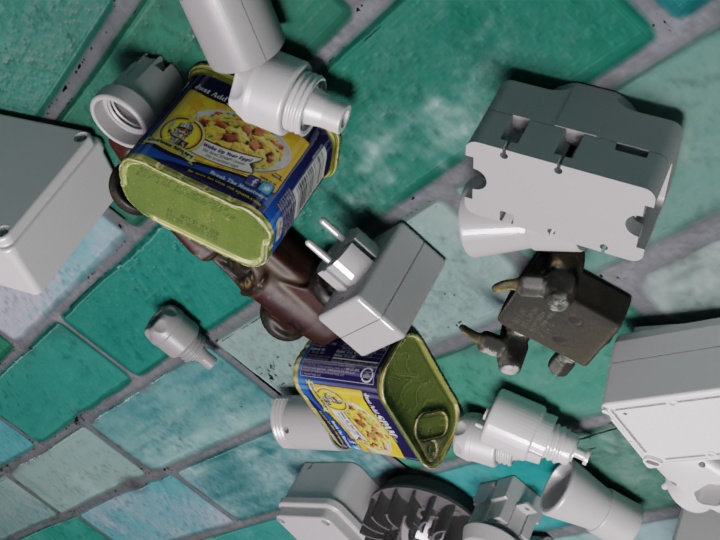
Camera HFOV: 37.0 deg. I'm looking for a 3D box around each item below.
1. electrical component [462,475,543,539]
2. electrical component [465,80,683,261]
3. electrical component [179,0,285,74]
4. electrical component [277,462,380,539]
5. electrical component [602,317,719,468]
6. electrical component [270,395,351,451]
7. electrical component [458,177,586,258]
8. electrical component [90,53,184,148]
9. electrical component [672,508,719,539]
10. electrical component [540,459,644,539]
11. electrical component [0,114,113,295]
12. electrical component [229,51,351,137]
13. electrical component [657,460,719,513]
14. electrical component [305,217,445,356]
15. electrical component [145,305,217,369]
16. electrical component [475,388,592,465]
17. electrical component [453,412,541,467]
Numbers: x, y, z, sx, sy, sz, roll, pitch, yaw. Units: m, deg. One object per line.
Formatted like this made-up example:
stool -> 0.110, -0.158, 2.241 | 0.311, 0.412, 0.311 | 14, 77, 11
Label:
electrical component -> 0.108, 0.195, 0.826 | 0.048, 0.055, 0.066 | 40, 145, -13
electrical component -> 0.103, -0.051, 0.517 | 0.089, 0.055, 0.050 | 18, 144, 18
electrical component -> -0.072, -0.145, 0.545 | 0.043, 0.043, 0.081 | 8, 139, 31
electrical component -> -0.010, 0.228, 0.959 | 0.078, 0.057, 0.113 | -11, 128, 45
electrical component -> 0.193, 0.064, 0.594 | 0.096, 0.061, 0.061 | -14, 131, 38
electrical component -> -0.040, 0.121, 0.859 | 0.081, 0.043, 0.043 | -6, 131, 42
electrical component -> 0.090, -0.028, 0.572 | 0.065, 0.044, 0.044 | 2, 137, 29
electrical component -> -0.132, -0.102, 0.643 | 0.040, 0.046, 0.040 | 21, 145, 16
electrical component -> 0.252, 0.214, 0.693 | 0.109, 0.108, 0.056 | 8, 142, 30
electrical component -> 0.167, 0.168, 0.762 | 0.065, 0.044, 0.044 | 30, 146, -6
electrical component -> -0.241, -0.048, 0.741 | 0.109, 0.108, 0.056 | 13, 144, 25
electrical component -> -0.036, -0.093, 0.584 | 0.062, 0.043, 0.043 | 23, 145, 10
electrical component -> 0.216, 0.126, 0.667 | 0.077, 0.043, 0.079 | 30, 146, 1
electrical component -> 0.000, 0.000, 0.653 | 0.077, 0.065, 0.047 | 41, 145, -14
electrical component -> -0.141, 0.057, 0.864 | 0.061, 0.035, 0.035 | 43, 145, -20
electrical component -> 0.117, 0.110, 0.726 | 0.078, 0.040, 0.040 | 23, 145, 13
electrical component -> 0.099, 0.123, 0.762 | 0.061, 0.035, 0.035 | 14, 142, 21
